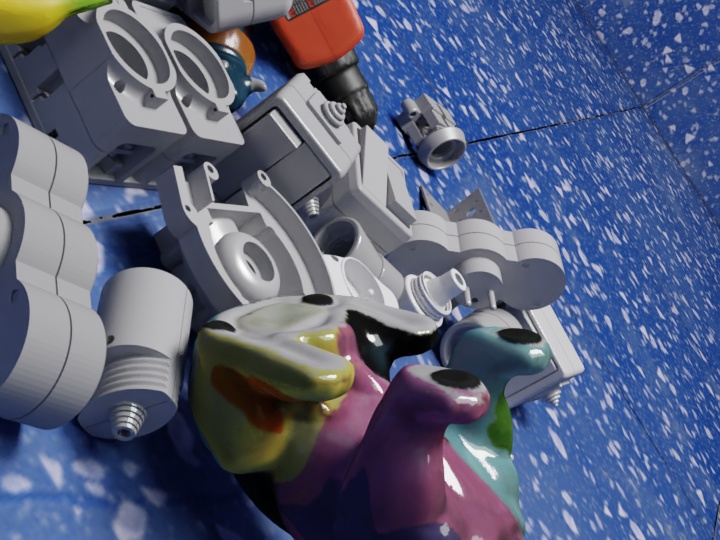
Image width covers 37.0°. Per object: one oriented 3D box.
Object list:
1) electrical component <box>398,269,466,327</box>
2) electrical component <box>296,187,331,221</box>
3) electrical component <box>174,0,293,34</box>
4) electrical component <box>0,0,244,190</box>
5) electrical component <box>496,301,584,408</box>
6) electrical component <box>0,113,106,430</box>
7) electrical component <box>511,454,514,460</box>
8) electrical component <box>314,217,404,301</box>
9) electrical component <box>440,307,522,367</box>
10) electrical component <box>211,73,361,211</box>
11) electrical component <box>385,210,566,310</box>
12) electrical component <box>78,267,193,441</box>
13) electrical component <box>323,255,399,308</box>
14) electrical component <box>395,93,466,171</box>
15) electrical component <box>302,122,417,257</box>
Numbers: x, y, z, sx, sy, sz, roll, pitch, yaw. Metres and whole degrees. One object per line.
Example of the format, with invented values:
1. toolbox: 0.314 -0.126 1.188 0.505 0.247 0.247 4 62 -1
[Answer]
1. electrical component: 0.045 0.022 0.754 0.048 0.062 0.048 43 27 -29
2. electrical component: -0.046 -0.069 0.717 0.043 0.043 0.081 15 47 -57
3. electrical component: -0.082 -0.186 0.648 0.059 0.053 0.095 -20 41 -27
4. electrical component: -0.145 -0.140 0.593 0.105 0.060 0.186 -1 61 -63
5. electrical component: 0.132 0.068 0.867 0.061 0.062 0.096 -1 61 -63
6. electrical component: -0.149 -0.008 0.429 0.074 0.052 0.138 30 36 -46
7. electrical component: 0.058 0.130 0.628 0.047 0.076 0.083 50 25 -16
8. electrical component: 0.000 0.000 0.724 0.065 0.044 0.044 43 27 -41
9. electrical component: 0.092 0.059 0.811 0.055 0.055 0.047 60 27 7
10. electrical component: -0.048 -0.070 0.647 0.061 0.096 0.061 51 25 -12
11. electrical component: 0.087 0.003 0.803 0.138 0.052 0.073 9 39 -8
12. electrical component: -0.099 0.041 0.476 0.043 0.043 0.081 42 28 -31
13. electrical component: -0.009 0.036 0.656 0.077 0.044 0.079 23 40 -52
14. electrical component: 0.069 -0.127 1.010 0.066 0.048 0.055 25 31 -51
15. electrical component: -0.002 -0.058 0.765 0.062 0.061 0.096 41 28 -33
